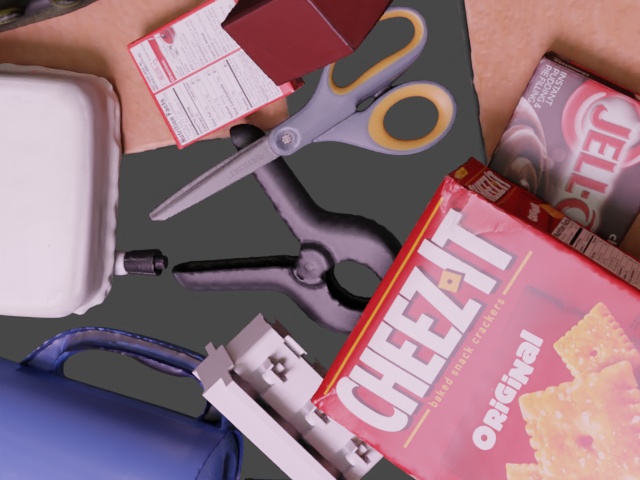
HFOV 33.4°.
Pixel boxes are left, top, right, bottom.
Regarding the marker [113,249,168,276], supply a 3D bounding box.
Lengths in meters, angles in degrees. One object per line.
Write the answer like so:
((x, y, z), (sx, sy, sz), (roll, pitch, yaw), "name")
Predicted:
((-0.162, 0.016, 0.739), (0.121, 0.020, 0.020), (-1, 107, 16), "marker")

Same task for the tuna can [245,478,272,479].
((-0.035, 0.207, 0.730), (0.034, 0.086, 0.086), (-2, 107, 15), "tuna can")

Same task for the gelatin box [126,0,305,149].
((-0.066, -0.109, 0.665), (0.089, 0.030, 0.073), (-24, 101, 21), "gelatin box")

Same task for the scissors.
((-0.001, -0.053, 0.646), (0.096, 0.016, 0.202), (43, 99, -11), "scissors")

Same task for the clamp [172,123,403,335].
((-0.004, 0.001, 0.680), (0.171, 0.039, 0.120), (18, 118, 5), "clamp")

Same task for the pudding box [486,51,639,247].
((0.146, -0.040, 0.623), (0.090, 0.039, 0.114), (27, 113, 6), "pudding box")

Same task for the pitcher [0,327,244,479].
((-0.180, 0.145, 0.737), (0.243, 0.149, 0.145), (18, 133, 13), "pitcher")

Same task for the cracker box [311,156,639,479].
((0.126, 0.081, 0.593), (0.214, 0.072, 0.164), (33, 111, 11), "cracker box")

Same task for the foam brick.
((-0.008, -0.130, 0.606), (0.051, 0.053, 0.078), (46, 147, -22), "foam brick")
